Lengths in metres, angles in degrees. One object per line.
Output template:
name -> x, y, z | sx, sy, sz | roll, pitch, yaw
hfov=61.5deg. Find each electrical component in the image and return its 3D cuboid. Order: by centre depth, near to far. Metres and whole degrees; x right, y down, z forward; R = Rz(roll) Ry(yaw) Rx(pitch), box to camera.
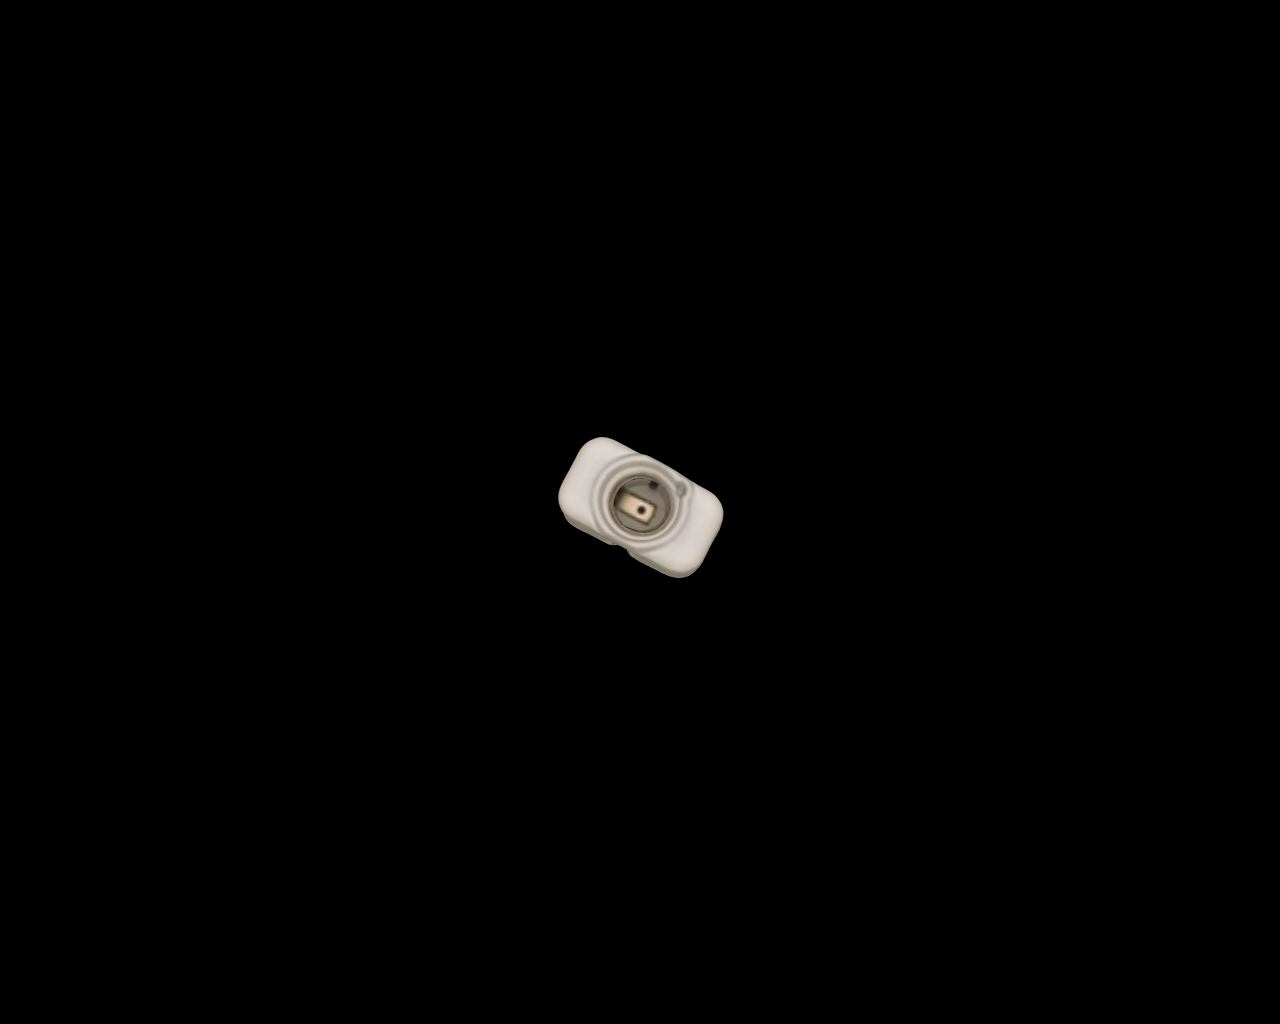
electrical component -> 0.001, -0.003, 0.650 | 0.095, 0.054, 0.059 | 28, -7, 4
